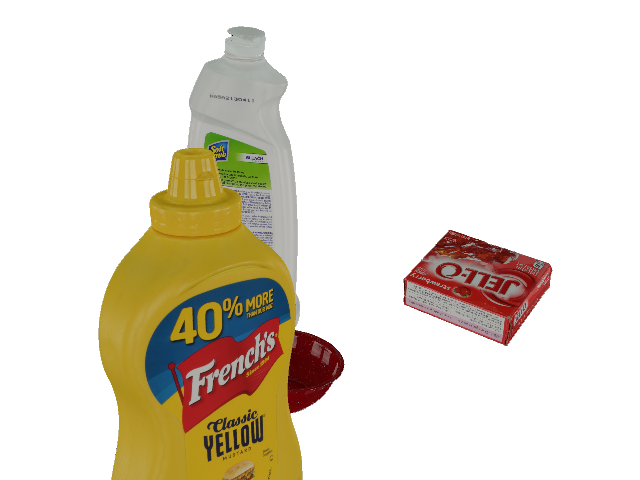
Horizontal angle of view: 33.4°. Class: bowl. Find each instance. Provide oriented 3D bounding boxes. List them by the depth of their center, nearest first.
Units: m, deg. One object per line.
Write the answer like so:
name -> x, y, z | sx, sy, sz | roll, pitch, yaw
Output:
bowl -> -0.052, 0.169, 1.332 | 0.162, 0.055, 0.162 | 4, 22, -2

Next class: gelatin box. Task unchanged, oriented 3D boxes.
gelatin box -> 0.118, 0.033, 0.803 | 0.089, 0.030, 0.073 | 21, 43, 27

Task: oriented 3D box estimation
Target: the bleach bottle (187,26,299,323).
bleach bottle -> -0.059, -0.047, 0.873 | 0.102, 0.251, 0.068 | 4, 25, -3

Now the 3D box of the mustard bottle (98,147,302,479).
mustard bottle -> -0.055, 0.052, 0.496 | 0.096, 0.192, 0.058 | -14, 22, -35
